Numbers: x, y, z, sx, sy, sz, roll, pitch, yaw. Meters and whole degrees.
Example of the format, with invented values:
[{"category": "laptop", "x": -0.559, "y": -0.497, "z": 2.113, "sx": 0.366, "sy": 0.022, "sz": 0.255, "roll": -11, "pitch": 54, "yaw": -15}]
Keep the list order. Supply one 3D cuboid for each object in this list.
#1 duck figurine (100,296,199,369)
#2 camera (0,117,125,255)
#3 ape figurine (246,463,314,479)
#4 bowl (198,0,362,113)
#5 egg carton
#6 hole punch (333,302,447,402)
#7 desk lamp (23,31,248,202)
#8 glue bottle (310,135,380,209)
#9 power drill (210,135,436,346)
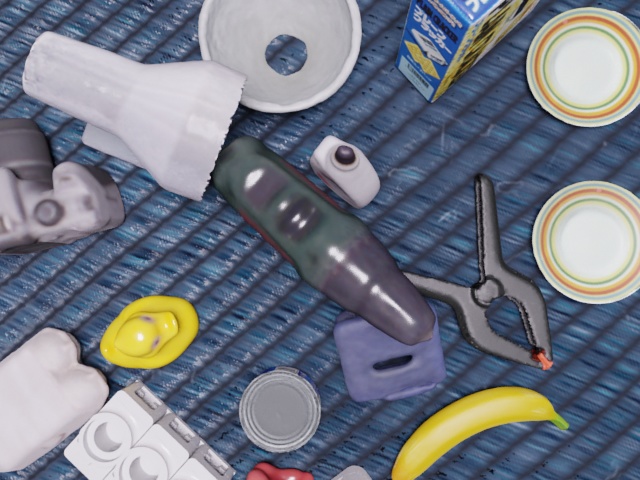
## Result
[{"category": "duck figurine", "x": -0.185, "y": 0.100, "z": 0.596, "sx": 0.104, "sy": 0.086, "sz": 0.077, "roll": -22, "pitch": 87, "yaw": 1}, {"category": "camera", "x": -0.301, "y": -0.061, "z": 0.600, "sx": 0.143, "sy": 0.101, "sz": 0.137, "roll": -15, "pitch": 87, "yaw": 2}, {"category": "ape figurine", "x": -0.047, "y": 0.269, "z": 0.581, "sx": 0.076, "sy": 0.092, "sz": 0.078, "roll": -39, "pitch": 87, "yaw": 0}, {"category": "bowl", "x": -0.039, "y": -0.209, "z": 0.609, "sx": 0.167, "sy": 0.075, "sz": 0.167, "roll": 0, "pitch": 88, "yaw": 2}, {"category": "egg carton", "x": -0.304, "y": 0.171, "z": 0.606, "sx": 0.150, "sy": 0.069, "sz": 0.107, "roll": -39, "pitch": 87, "yaw": 0}, {"category": "hole punch", "x": 0.074, "y": 0.114, "z": 0.584, "sx": 0.108, "sy": 0.091, "sz": 0.101, "roll": -15, "pitch": 87, "yaw": 2}, {"category": "desk lamp", "x": -0.161, "y": -0.115, "z": 0.540, "sx": 0.203, "sy": 0.213, "sz": 0.118, "roll": 20, "pitch": 89, "yaw": 3}, {"category": "glue bottle", "x": 0.023, "y": -0.070, "z": 0.552, "sx": 0.078, "sy": 0.173, "sz": 0.037, "roll": 38, "pitch": 90, "yaw": 4}, {"category": "power drill", "x": 0.005, "y": 0.002, "z": 0.532, "sx": 0.229, "sy": 0.208, "sz": 0.075, "roll": 41, "pitch": 90, "yaw": 3}]
